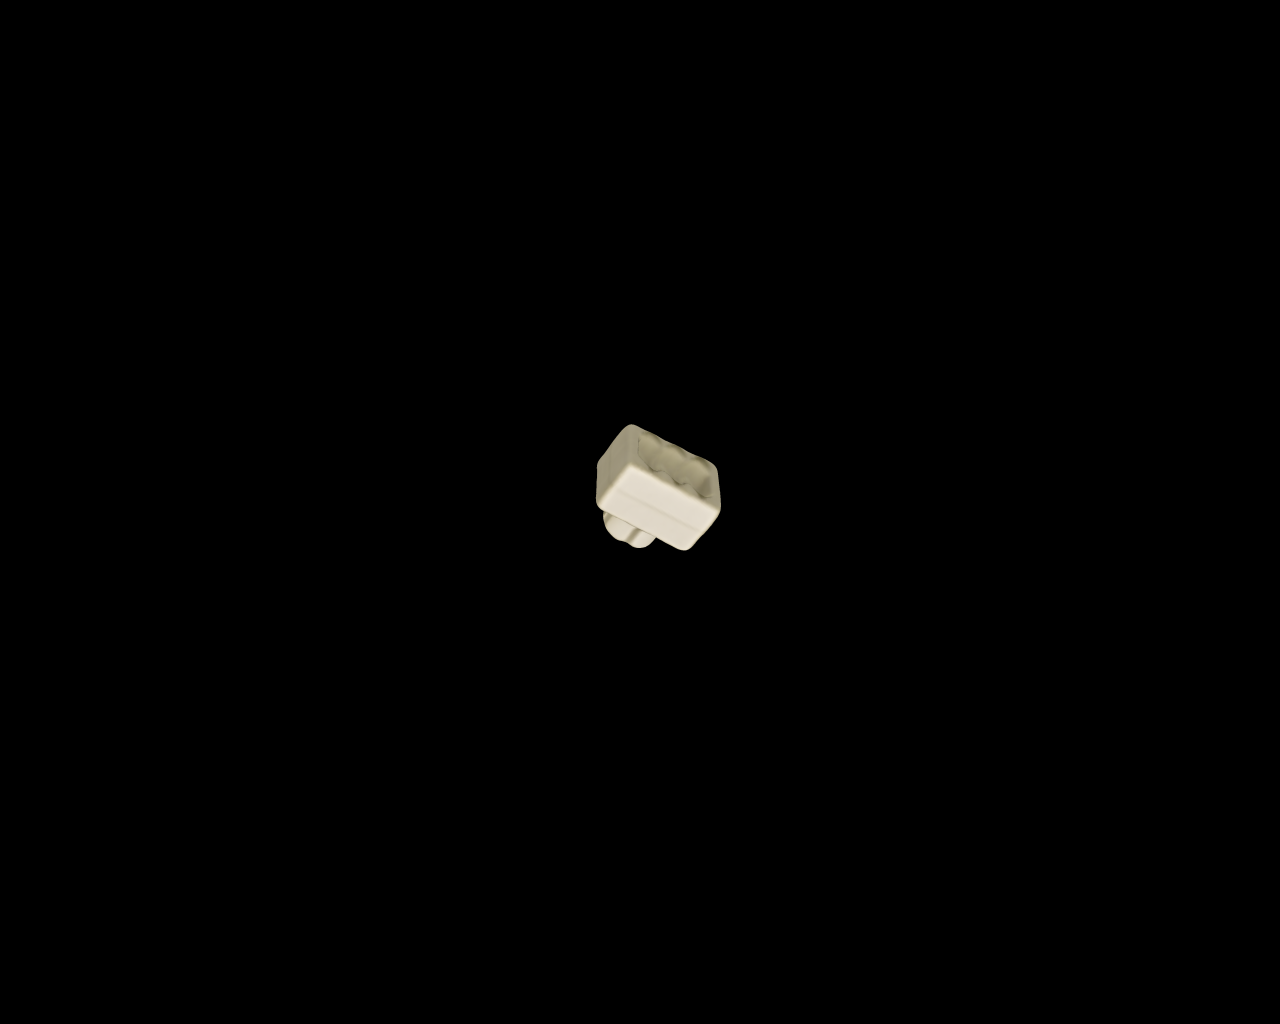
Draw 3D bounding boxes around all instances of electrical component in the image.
[{"bbox_3d":[0.001,-0.003,0.650,0.066,0.076,0.047,27,33,-19],"label":"electrical component"}]
